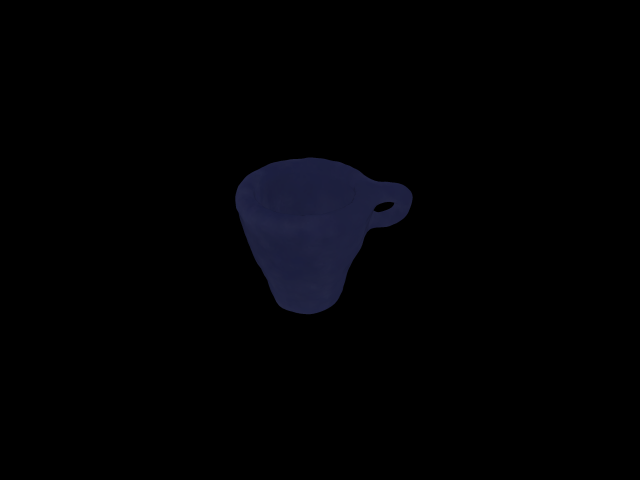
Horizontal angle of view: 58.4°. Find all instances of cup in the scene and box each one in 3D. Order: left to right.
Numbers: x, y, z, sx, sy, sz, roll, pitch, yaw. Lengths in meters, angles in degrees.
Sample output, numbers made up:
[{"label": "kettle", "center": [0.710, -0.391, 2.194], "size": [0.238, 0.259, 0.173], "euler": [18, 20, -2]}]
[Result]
[{"label": "cup", "center": [0.004, 0.001, 0.400], "size": [0.118, 0.095, 0.091], "euler": [-5, 35, -7]}]
